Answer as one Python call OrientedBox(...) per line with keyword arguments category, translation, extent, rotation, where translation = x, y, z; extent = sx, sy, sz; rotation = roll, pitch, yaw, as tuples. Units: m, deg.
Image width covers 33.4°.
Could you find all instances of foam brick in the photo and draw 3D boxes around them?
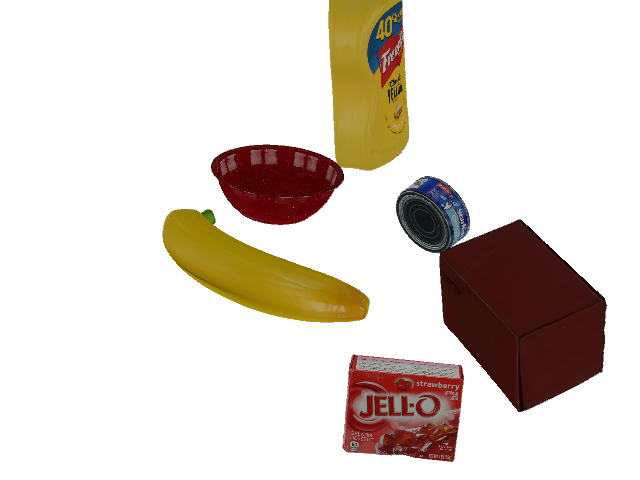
OrientedBox(category="foam brick", translation=(0.101, 0.036, 0.542), extent=(0.051, 0.053, 0.078), rotation=(-21, 40, -14))

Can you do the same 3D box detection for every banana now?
OrientedBox(category="banana", translation=(-0.052, 0.012, 0.705), extent=(0.069, 0.037, 0.198), rotation=(-19, 31, -32))

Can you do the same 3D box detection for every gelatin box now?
OrientedBox(category="gelatin box", translation=(0.064, 0.132, 0.835), extent=(0.089, 0.073, 0.030), rotation=(5, 20, 4))

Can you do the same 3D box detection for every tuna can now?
OrientedBox(category="tuna can", translation=(0.128, -0.029, 1.227), extent=(0.033, 0.086, 0.086), rotation=(-36, 20, -30))

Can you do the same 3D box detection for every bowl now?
OrientedBox(category="bowl", translation=(-0.054, -0.063, 1.298), extent=(0.162, 0.055, 0.162), rotation=(5, 26, -3))

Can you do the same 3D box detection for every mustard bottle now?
OrientedBox(category="mustard bottle", translation=(0.041, -0.164, 0.918), extent=(0.058, 0.192, 0.096), rotation=(10, 32, 26))
